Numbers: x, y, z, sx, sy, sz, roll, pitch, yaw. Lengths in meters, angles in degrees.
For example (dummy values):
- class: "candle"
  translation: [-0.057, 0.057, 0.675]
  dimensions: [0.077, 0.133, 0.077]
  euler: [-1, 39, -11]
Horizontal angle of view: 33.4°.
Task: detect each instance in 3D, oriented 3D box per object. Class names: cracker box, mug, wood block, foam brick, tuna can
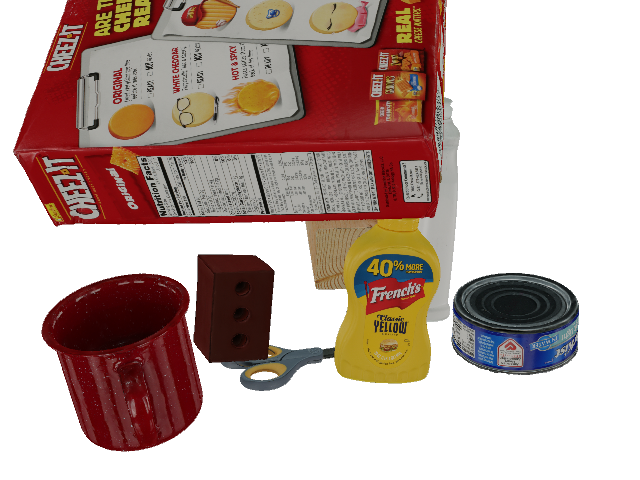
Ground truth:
- class: "cracker box"
  translation: [-0.039, -0.088, 0.591]
  dimensions: [0.214, 0.164, 0.072]
  euler: [-1, -39, 10]
- class: "mug"
  translation: [-0.118, 0.084, 0.671]
  dimensions: [0.093, 0.081, 0.117]
  euler: [-16, 29, -13]
- class: "wood block"
  translation: [0.030, -0.021, 1.451]
  dimensions: [0.090, 0.090, 0.206]
  euler: [-1, 26, -5]
- class: "foam brick"
  translation: [-0.072, 0.054, 0.877]
  dimensions: [0.052, 0.078, 0.051]
  euler: [-1, 14, -21]
- class: "tuna can"
  translation: [0.132, 0.055, 0.726]
  dimensions: [0.086, 0.034, 0.086]
  euler: [-3, 25, 1]

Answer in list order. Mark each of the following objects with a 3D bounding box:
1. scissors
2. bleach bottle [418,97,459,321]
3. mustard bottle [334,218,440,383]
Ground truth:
- class: "scissors"
  translation: [-0.012, 0.141, 1.213]
  dimensions: [0.201, 0.016, 0.096]
  euler: [1, 24, -8]
- class: "bleach bottle"
  translation: [0.123, -0.039, 1.234]
  dimensions: [0.068, 0.251, 0.103]
  euler: [-1, 22, -22]
- class: "mustard bottle"
  translation: [0.070, 0.045, 1.064]
  dimensions: [0.096, 0.192, 0.058]
  euler: [4, 16, -6]
